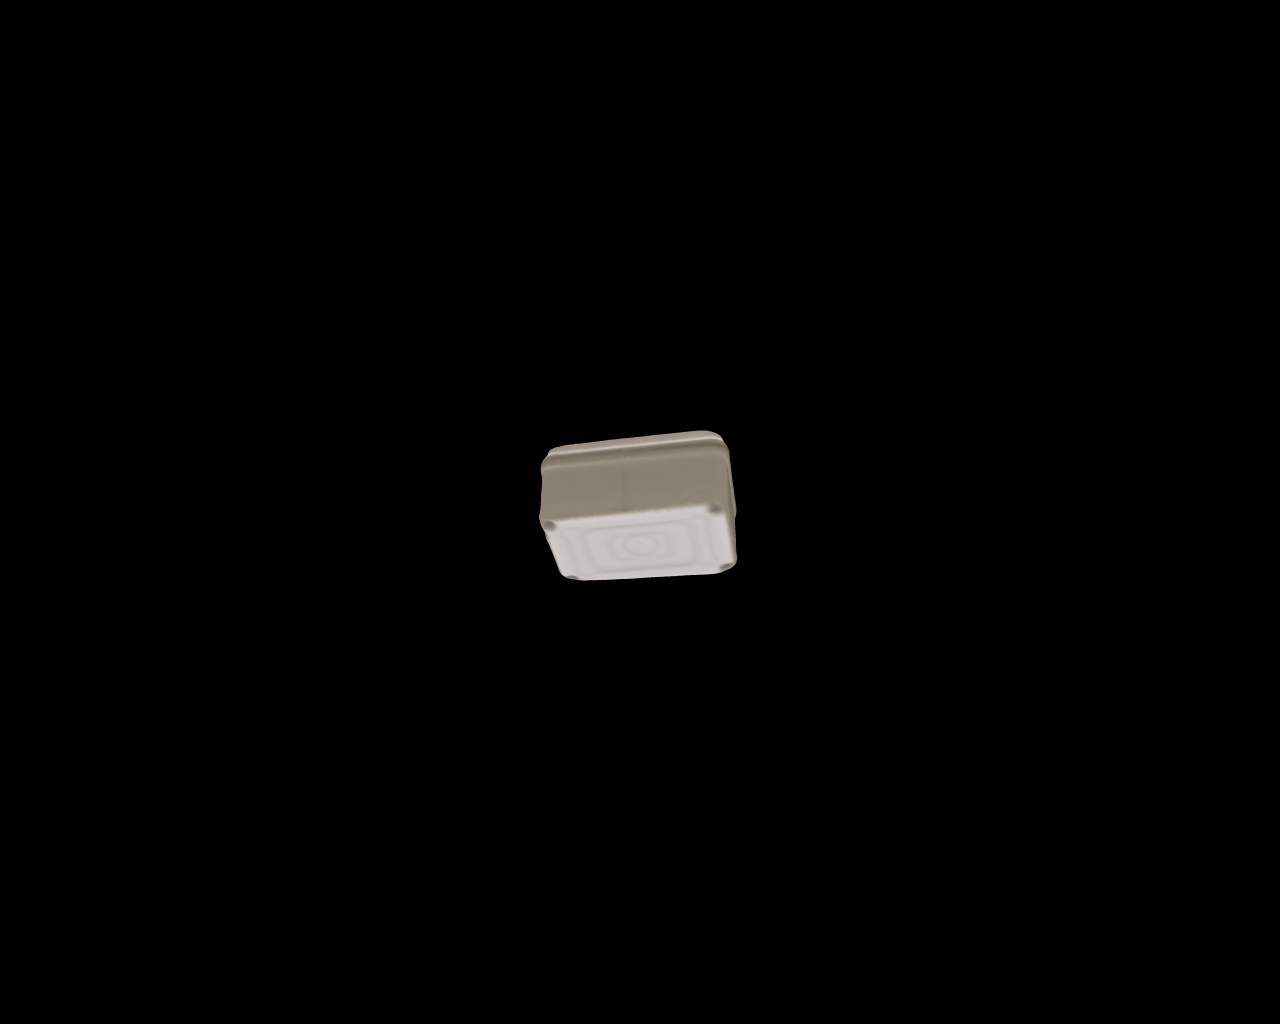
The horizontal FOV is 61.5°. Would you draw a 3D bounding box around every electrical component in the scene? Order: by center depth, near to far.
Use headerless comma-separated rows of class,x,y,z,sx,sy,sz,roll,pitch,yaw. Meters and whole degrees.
electrical component,0.001,-0.003,0.650,0.113,0.057,0.078,-5,-35,7
